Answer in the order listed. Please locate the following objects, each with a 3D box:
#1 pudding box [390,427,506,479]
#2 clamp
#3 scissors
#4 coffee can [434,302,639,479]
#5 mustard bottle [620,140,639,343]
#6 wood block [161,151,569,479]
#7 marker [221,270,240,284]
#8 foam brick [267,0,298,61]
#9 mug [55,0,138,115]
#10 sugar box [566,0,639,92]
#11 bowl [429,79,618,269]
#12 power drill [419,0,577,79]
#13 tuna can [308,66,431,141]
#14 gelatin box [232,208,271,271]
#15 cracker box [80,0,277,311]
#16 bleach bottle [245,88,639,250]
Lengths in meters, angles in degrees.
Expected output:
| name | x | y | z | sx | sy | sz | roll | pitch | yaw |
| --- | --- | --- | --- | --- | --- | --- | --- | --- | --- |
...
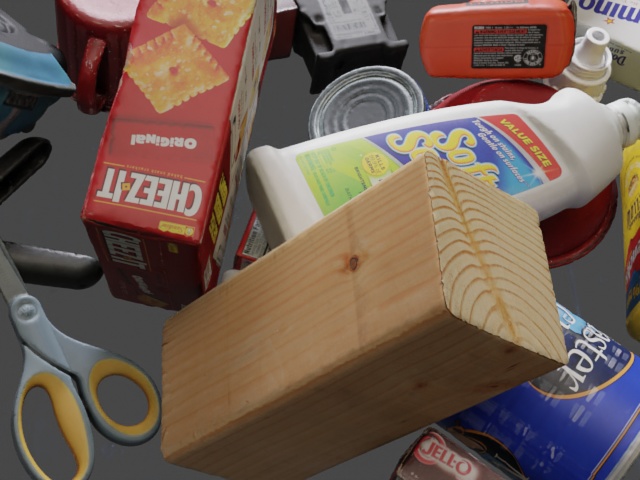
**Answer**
| name | x | y | z | sx | sy | sz | roll | pitch | yaw |
| --- | --- | --- | --- | --- | --- | --- | --- | --- | --- |
| pudding box | 0.086 | 0.161 | 0.579 | 0.113 | 0.090 | 0.039 | 37 | 61 | 13 |
| clamp | -0.222 | 0.006 | 0.659 | 0.171 | 0.039 | 0.120 | -27 | 57 | -22 |
| scissors | -0.153 | 0.048 | 0.632 | 0.096 | 0.016 | 0.202 | -8 | 73 | -23 |
| coffee can | 0.120 | 0.084 | 0.626 | 0.140 | 0.103 | 0.102 | 35 | 59 | 13 |
| mustard bottle | 0.230 | 0.012 | 0.693 | 0.058 | 0.096 | 0.191 | 11 | 57 | -4 |
| wood block | 0.013 | 0.052 | 0.560 | 0.090 | 0.206 | 0.091 | 24 | 48 | -37 |
| marker | -0.062 | 0.073 | 0.653 | 0.020 | 0.020 | 0.121 | 11 | 57 | -2 |
| foam brick | -0.063 | -0.162 | 0.784 | 0.078 | 0.051 | 0.053 | -16 | 61 | -18 |
| mug | -0.145 | -0.140 | 0.739 | 0.093 | 0.081 | 0.117 | 16 | 56 | 1 |
| sugar box | 0.260 | -0.204 | 0.866 | 0.093 | 0.048 | 0.176 | 26 | 56 | 9 |
| bowl | 0.140 | -0.060 | 0.750 | 0.162 | 0.055 | 0.162 | 4 | 57 | -7 |
| power drill | 0.117 | -0.193 | 0.796 | 0.184 | 0.057 | 0.187 | 0 | 43 | 10 |
| tuna can | 0.036 | -0.077 | 0.736 | 0.086 | 0.033 | 0.086 | -10 | 60 | 17 |
| gelatin box | -0.005 | 0.001 | 0.703 | 0.089 | 0.030 | 0.073 | 17 | 58 | 2 |
| cracker box | -0.077 | -0.079 | 0.633 | 0.072 | 0.164 | 0.213 | 12 | 72 | 0 |
| bleach bottle | 0.087 | -0.045 | 0.670 | 0.250 | 0.068 | 0.102 | -20 | 70 | -12 |
